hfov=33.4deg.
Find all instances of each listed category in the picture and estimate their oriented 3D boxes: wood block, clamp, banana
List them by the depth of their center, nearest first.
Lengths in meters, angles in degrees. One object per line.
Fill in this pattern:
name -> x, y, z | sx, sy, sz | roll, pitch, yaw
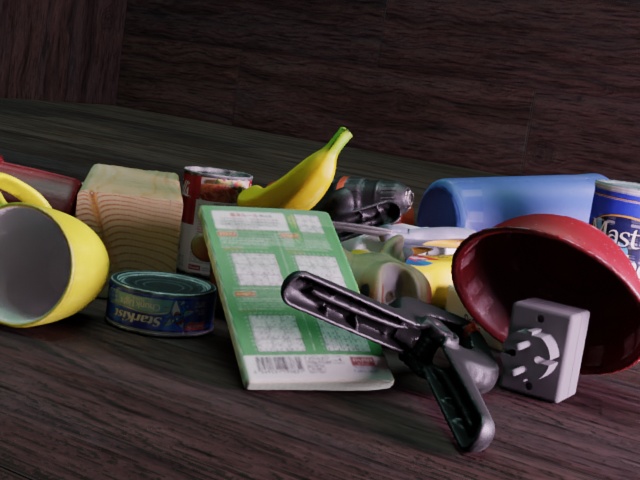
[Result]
clamp -> 0.066, 0.069, 0.741 | 0.165, 0.036, 0.209 | 38, 13, 13
banana -> -0.033, -0.039, 0.933 | 0.037, 0.069, 0.198 | 47, -29, -12
wood block -> -0.177, -0.011, 0.986 | 0.090, 0.091, 0.206 | 7, 9, -10
clamp -> -0.008, -0.003, 0.998 | 0.172, 0.039, 0.120 | -25, -21, 32

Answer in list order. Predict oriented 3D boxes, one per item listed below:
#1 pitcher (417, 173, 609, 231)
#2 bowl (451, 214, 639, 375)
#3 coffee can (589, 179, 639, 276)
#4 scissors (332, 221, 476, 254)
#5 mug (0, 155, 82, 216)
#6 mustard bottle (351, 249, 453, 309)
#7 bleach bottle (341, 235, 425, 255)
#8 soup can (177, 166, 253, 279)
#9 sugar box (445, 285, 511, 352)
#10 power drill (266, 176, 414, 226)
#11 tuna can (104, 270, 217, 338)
pitcher -> 0.242, -0.023, 1.334 | 0.242, 0.145, 0.149 | 1, -22, -26
bowl -> 0.186, 0.032, 0.828 | 0.162, 0.162, 0.055 | 14, 52, 32
coffee can -> 0.329, 0.013, 1.121 | 0.103, 0.140, 0.103 | 8, 9, -1
scissors -> 0.058, -0.001, 0.990 | 0.201, 0.016, 0.096 | 3, -13, -35
mug -> -0.273, -0.018, 0.996 | 0.081, 0.093, 0.117 | 12, 39, -5
mustard bottle -> 0.077, 0.039, 0.999 | 0.191, 0.058, 0.096 | 2, 4, -31
bleach bottle -> -0.008, 0.001, 1.158 | 0.102, 0.068, 0.251 | 8, 4, -39
soup can -> -0.106, -0.018, 1.050 | 0.068, 0.102, 0.068 | 8, 9, -1
sugar box -> 0.209, 0.070, 0.970 | 0.175, 0.048, 0.093 | -2, 12, -30
power drill -> 0.048, -0.038, 1.284 | 0.185, 0.057, 0.187 | 2, -9, 26
tuna can -> -0.124, 0.049, 0.835 | 0.086, 0.034, 0.086 | 8, 9, -1
